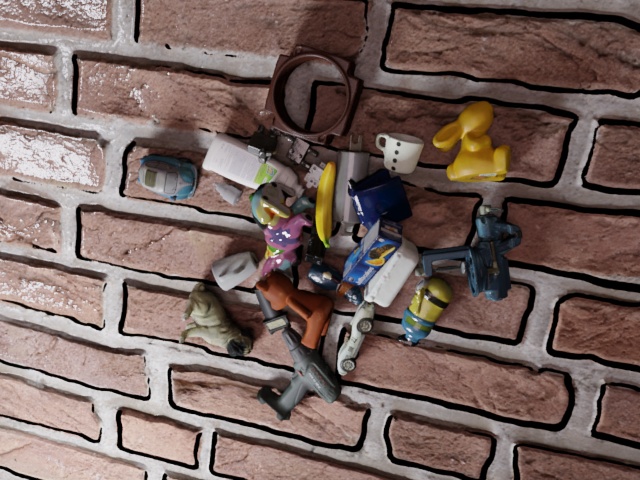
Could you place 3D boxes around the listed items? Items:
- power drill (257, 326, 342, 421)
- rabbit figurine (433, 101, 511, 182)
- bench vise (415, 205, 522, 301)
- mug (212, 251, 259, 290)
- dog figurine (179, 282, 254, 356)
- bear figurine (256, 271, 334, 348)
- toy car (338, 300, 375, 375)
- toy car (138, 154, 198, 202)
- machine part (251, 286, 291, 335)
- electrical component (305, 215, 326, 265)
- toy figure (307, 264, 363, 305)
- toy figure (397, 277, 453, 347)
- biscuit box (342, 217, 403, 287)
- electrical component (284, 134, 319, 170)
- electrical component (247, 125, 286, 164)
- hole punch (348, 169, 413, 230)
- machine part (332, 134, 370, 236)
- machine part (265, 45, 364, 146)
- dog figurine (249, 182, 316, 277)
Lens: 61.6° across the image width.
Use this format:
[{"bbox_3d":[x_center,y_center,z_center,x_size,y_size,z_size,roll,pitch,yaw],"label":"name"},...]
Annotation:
[{"bbox_3d":[-0.072,0.364,1.424,0.232,0.086,0.207,45,101,-3],"label":"power drill"},{"bbox_3d":[0.336,-0.216,1.181,0.163,0.122,0.173,0,89,23],"label":"rabbit figurine"},{"bbox_3d":[0.334,0.035,1.220,0.241,0.129,0.223,-8,104,6],"label":"bench vise"},{"bbox_3d":[-0.215,0.072,1.374,0.107,0.109,0.080,-27,92,5],"label":"mug"},{"bbox_3d":[-0.260,0.212,1.429,0.191,0.121,0.172,11,109,-4],"label":"dog figurine"},{"bbox_3d":[-0.068,0.166,1.350,0.196,0.120,0.131,19,109,10],"label":"bear figurine"},{"bbox_3d":[0.089,0.248,1.354,0.056,0.073,0.201,23,107,4],"label":"toy car"},{"bbox_3d":[-0.399,-0.161,1.361,0.162,0.103,0.109,17,105,7],"label":"toy car"},{"bbox_3d":[-0.132,0.179,1.412,0.084,0.039,0.138,-25,98,26],"label":"machine part"},{"bbox_3d":[-0.003,-0.004,1.314,0.048,0.074,0.119,15,71,0],"label":"electrical component"},{"bbox_3d":[0.043,0.109,1.338,0.155,0.064,0.057,28,99,7],"label":"toy figure"},{"bbox_3d":[0.253,0.172,1.295,0.089,0.082,0.180,19,102,-3],"label":"toy figure"},{"bbox_3d":[0.119,0.033,1.253,0.063,0.059,0.202,19,141,-12],"label":"biscuit box"},{"bbox_3d":[-0.052,-0.215,1.306,0.094,0.021,0.063,33,109,4],"label":"electrical component"},{"bbox_3d":[-0.130,-0.231,1.285,0.078,0.102,0.045,27,146,-1],"label":"electrical component"},{"bbox_3d":[0.139,-0.088,1.221,0.116,0.092,0.142,-31,121,-12],"label":"hole punch"},{"bbox_3d":[0.071,-0.127,1.268,0.079,0.079,0.243,9,105,11],"label":"machine part"},{"bbox_3d":[-0.014,-0.331,1.237,0.202,0.087,0.200,20,106,7],"label":"machine part"},{"bbox_3d":[-0.111,-0.015,1.302,0.191,0.108,0.219,22,125,-18],"label":"dog figurine"}]
